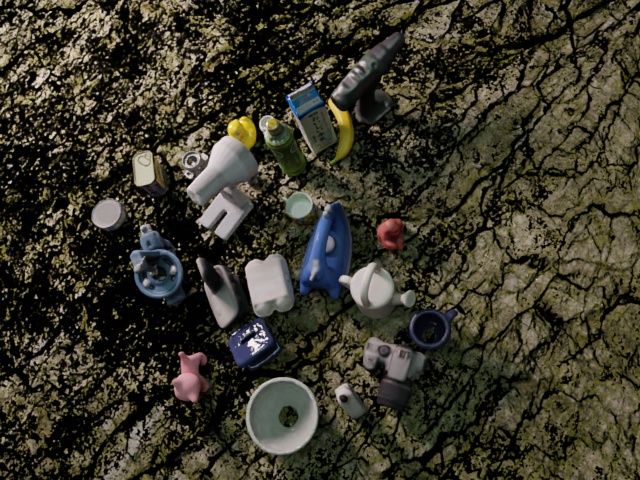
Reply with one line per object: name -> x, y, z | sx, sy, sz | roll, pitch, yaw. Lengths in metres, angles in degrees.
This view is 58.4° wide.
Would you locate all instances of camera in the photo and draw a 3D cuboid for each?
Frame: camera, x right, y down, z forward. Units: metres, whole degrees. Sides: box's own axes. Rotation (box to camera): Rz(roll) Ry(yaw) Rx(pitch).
camera -> 0.157, 0.300, 1.272 | 0.143, 0.101, 0.137 | 14, 75, 15

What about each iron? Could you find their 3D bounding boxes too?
iron -> 0.013, 0.005, 1.378 | 0.118, 0.142, 0.258 | 6, 73, 13

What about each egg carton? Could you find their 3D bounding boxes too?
egg carton -> -0.122, 0.111, 1.406 | 0.107, 0.069, 0.150 | -18, 69, 5

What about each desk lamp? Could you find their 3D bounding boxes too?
desk lamp -> -0.239, -0.130, 1.432 | 0.117, 0.214, 0.203 | 32, 80, 19

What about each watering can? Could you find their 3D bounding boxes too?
watering can -> 0.127, 0.110, 1.292 | 0.172, 0.194, 0.101 | -5, 71, 9

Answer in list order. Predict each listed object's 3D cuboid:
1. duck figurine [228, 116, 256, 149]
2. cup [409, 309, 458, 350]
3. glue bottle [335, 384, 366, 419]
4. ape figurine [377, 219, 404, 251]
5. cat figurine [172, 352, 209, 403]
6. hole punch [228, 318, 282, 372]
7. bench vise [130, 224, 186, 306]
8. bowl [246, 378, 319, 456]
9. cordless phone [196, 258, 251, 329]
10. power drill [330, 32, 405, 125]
duck figurine -> -0.219, -0.295, 1.553 | 0.077, 0.086, 0.104 | 12, 74, 15
cup -> 0.259, 0.200, 1.290 | 0.118, 0.095, 0.091 | -35, 69, -2
glue bottle -> 0.059, 0.345, 1.237 | 0.037, 0.173, 0.078 | -34, 69, -1
ape figurine -> 0.173, -0.021, 1.382 | 0.076, 0.092, 0.078 | 34, 81, 19
cat figurine -> -0.310, 0.324, 1.344 | 0.067, 0.118, 0.128 | -15, 69, 6
hole punch -> -0.162, 0.246, 1.357 | 0.108, 0.091, 0.101 | -37, 69, -3
bench vise -> -0.422, 0.053, 1.402 | 0.121, 0.220, 0.207 | -41, 69, -4
bowl -> -0.078, 0.399, 1.298 | 0.167, 0.075, 0.167 | -3, 71, 10
cordless phone -> -0.246, 0.123, 1.364 | 0.094, 0.185, 0.147 | -29, 69, 1
power drill -> 0.131, -0.394, 1.454 | 0.230, 0.209, 0.075 | -42, 69, -5
